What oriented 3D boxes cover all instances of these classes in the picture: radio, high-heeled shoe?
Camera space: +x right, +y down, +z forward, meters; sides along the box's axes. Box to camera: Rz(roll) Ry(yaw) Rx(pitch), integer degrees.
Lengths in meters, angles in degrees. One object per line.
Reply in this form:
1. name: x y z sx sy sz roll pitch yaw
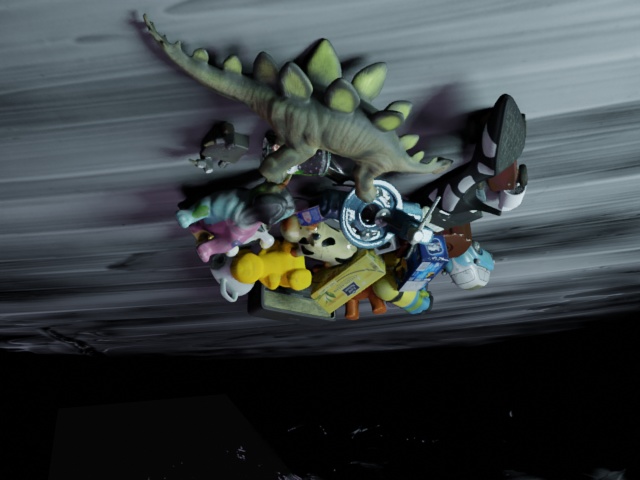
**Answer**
1. radio: -0.069 0.138 1.358 0.229 0.131 0.073 16 148 -35
2. high-heeled shoe: 0.228 -0.132 0.834 0.145 0.086 0.248 29 145 33

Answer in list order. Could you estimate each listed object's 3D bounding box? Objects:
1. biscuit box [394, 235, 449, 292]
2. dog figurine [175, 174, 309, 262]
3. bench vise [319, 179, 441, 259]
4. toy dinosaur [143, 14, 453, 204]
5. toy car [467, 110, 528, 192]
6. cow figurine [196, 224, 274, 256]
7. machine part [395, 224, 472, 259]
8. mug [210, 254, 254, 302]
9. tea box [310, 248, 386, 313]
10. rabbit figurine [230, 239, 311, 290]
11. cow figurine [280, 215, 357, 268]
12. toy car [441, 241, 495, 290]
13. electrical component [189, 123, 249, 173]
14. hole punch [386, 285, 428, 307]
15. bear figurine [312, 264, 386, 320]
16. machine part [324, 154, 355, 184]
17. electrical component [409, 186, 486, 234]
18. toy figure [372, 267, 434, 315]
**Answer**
1. biscuit box: 0.214 0.053 1.158 0.059 0.063 0.202 -1 156 -8
2. dog figurine: -0.135 -0.057 0.960 0.219 0.108 0.192 -24 -162 -4
3. bench vise: 0.122 -0.033 0.910 0.223 0.128 0.241 19 -172 -26
4. toy dinosaur: -0.010 -0.170 0.737 0.471 0.105 0.198 12 142 -19
5. toy car: 0.297 -0.144 0.890 0.089 0.053 0.202 -7 152 20
6. cow figurine: -0.185 -0.018 1.083 0.167 0.068 0.098 -12 148 11
7. machine part: 0.249 0.002 1.196 0.179 0.056 0.179 -3 156 -2
8. mug: -0.214 0.083 1.264 0.081 0.109 0.107 -2 147 28
9. tea box: 0.062 0.076 1.210 0.169 0.098 0.068 -39 109 24
10. rabbit figurine: -0.127 0.052 1.186 0.173 0.121 0.163 -8 -174 -41
11. cow figurine: -0.002 -0.003 1.120 0.194 0.085 0.127 22 151 -39
12. toy car: 0.360 0.071 1.307 0.109 0.103 0.161 -22 147 37
13. electrical component: -0.157 -0.141 0.846 0.078 0.045 0.102 19 147 -37
14. hole punch: 0.220 0.102 1.396 0.142 0.092 0.115 -1 125 2
15. bear figurine: 0.074 0.118 1.345 0.120 0.132 0.195 -17 158 25
16. machine part: 0.057 -0.134 0.902 0.084 0.039 0.139 27 144 -35
17. electrical component: 0.250 -0.068 1.043 0.115 0.058 0.134 17 148 -41
18. toy figure: 0.205 0.128 1.305 0.180 0.089 0.082 34 102 -28
